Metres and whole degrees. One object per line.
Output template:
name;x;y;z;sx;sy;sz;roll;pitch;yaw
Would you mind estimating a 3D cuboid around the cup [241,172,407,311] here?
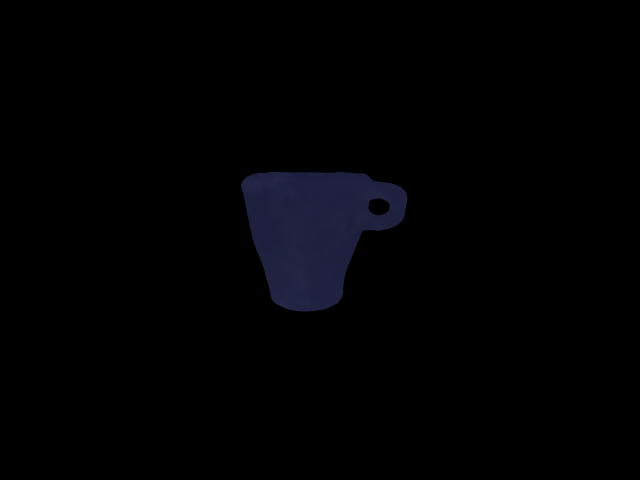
cup;0.004;0.001;0.400;0.117;0.095;0.092;5;11;24
